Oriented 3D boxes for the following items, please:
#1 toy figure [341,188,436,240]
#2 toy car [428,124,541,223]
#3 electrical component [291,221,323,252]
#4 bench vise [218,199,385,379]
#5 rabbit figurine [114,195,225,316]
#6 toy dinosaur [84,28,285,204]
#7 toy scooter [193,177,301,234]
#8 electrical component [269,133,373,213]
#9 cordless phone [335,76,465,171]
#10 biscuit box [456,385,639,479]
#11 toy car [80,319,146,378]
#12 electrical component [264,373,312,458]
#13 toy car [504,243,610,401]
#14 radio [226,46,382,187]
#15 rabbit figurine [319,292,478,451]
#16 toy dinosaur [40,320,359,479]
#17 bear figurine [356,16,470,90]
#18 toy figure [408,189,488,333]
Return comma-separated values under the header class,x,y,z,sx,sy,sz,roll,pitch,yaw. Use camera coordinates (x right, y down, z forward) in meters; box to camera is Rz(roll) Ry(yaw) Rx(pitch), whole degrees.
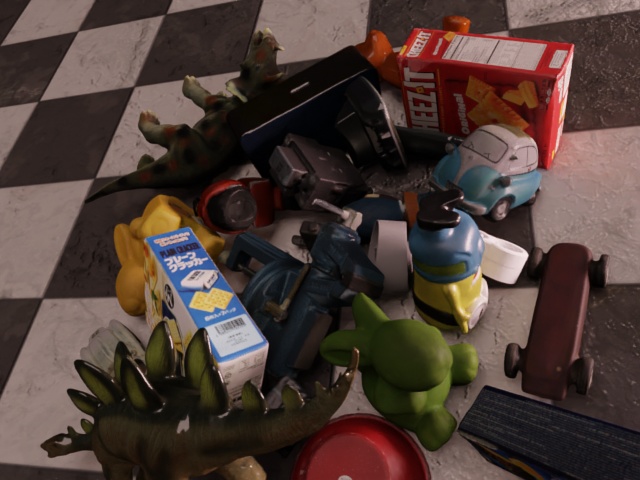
class,x,y,z,sx,sy,sz,roll,pitch,yaw
toy figure,0.107,-0.038,0.742,0.155,0.064,0.058,-9,17,6
toy car,0.227,-0.094,0.687,0.161,0.102,0.109,-14,43,-34
electrical component,-0.002,-0.002,0.749,0.094,0.063,0.021,9,61,25
bench vise,-0.045,0.042,0.676,0.241,0.129,0.223,27,104,42
rabbit figurine,-0.247,0.022,0.780,0.163,0.121,0.173,34,98,44
toy dinosaur,-0.193,-0.165,0.899,0.192,0.131,0.405,31,77,33
toy scooter,-0.117,-0.057,0.796,0.184,0.075,0.135,-15,19,-43
electrical component,-0.006,-0.093,0.771,0.058,0.134,0.115,-58,47,28
cordless phone,0.127,-0.152,0.757,0.184,0.146,0.089,14,69,29
biscuit box,0.219,0.192,0.480,0.063,0.059,0.203,-50,19,-18
toy car,-0.252,0.179,0.713,0.202,0.056,0.073,34,73,33
electrical component,-0.043,0.193,0.595,0.048,0.119,0.075,35,75,27
toy car,0.269,0.088,0.606,0.089,0.053,0.202,7,55,28
radio,-0.015,-0.185,0.837,0.230,0.131,0.073,-28,53,-1
rabbit figurine,0.089,0.118,0.557,0.159,0.170,0.121,32,72,20
toy dinosaur,-0.143,0.186,0.532,0.472,0.198,0.105,-14,13,30
bear figurine,0.127,-0.305,0.879,0.196,0.131,0.120,28,48,27
toy figure,0.142,0.027,0.610,0.089,0.179,0.082,22,56,43
